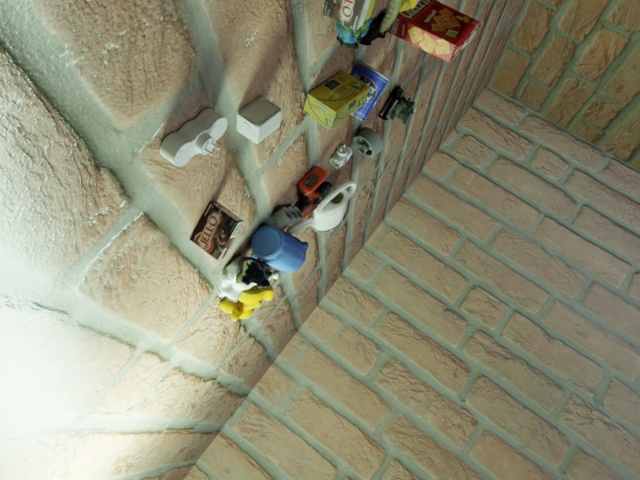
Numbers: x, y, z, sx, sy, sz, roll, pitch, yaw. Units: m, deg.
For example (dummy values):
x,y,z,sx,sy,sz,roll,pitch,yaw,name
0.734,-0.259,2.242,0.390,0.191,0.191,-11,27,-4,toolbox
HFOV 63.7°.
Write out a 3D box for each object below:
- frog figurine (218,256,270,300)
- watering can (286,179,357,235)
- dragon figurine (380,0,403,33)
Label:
x,y,z,sx,sy,sz,roll,pitch,yaw,name
-0.248,0.117,1.589,0.138,0.123,0.158,-12,174,-44,frog figurine
0.006,-0.097,1.930,0.351,0.105,0.220,-40,161,-19,watering can
0.188,-0.688,1.174,0.243,0.124,0.404,-4,128,-51,dragon figurine
